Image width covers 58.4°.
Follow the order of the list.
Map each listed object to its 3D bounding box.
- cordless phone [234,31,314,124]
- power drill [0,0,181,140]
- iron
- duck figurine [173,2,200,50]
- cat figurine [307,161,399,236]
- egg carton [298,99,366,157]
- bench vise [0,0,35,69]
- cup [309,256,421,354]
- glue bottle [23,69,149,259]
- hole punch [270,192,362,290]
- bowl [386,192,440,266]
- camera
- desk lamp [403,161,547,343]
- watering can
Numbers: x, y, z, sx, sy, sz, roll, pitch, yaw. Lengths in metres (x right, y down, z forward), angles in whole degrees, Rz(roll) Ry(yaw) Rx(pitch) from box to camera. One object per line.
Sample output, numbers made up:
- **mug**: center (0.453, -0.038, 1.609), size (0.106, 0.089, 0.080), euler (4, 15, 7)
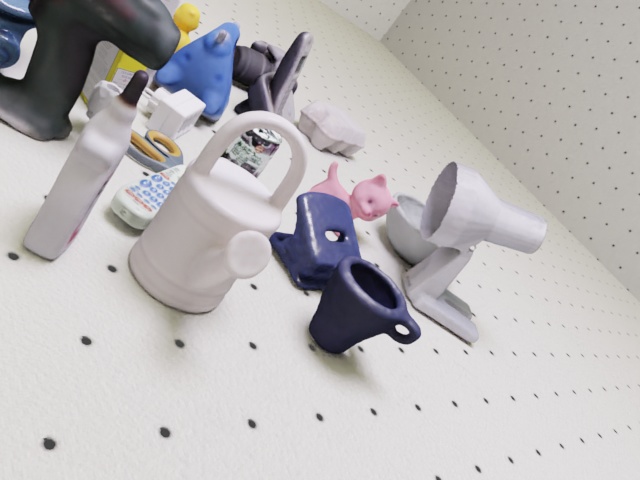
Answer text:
- **cordless phone**: center (-0.054, -0.281, 1.011), size (0.094, 0.185, 0.148), euler (38, 24, -4)
- **power drill**: center (-0.266, -0.212, 0.556), size (0.230, 0.208, 0.075), euler (28, 26, -25)
- **iron**: center (-0.170, -0.295, 0.920), size (0.119, 0.141, 0.258), euler (33, 25, -16)
- **duck figurine**: center (-0.246, -0.380, 1.023), size (0.078, 0.086, 0.104), euler (23, 29, -33)
- **cat figurine**: center (0.054, -0.068, 0.883), size (0.128, 0.117, 0.067), euler (38, 24, -4)
- **egg carton**: center (0.026, -0.228, 1.178), size (0.107, 0.069, 0.151), euler (51, 26, 24)
- **bench vise**: center (-0.347, -0.325, 0.617), size (0.207, 0.219, 0.122), euler (48, 25, 17)
- **cup**: center (0.043, 0.088, 0.626), size (0.118, 0.095, 0.092), euler (41, 24, 3)
- **glue bottle**: center (-0.183, -0.066, 0.465), size (0.037, 0.173, 0.078), euler (30, 26, -20)
- **hole punch**: center (0.007, 0.003, 0.725), size (0.109, 0.091, 0.101), euler (7, 40, -51)
- **bowl**: center (0.172, -0.002, 0.993), size (0.168, 0.074, 0.167), euler (32, 25, -17)
- **camera**: center (-0.120, -0.348, 1.134), size (0.137, 0.100, 0.143), euler (14, 35, -45)
- **desk lamp**: center (0.217, 0.013, 0.863), size (0.204, 0.213, 0.118), euler (33, 25, -14)
- **watering can**: center (-0.081, -0.027, 0.521), size (0.101, 0.194, 0.172), euler (9, 38, -49)
